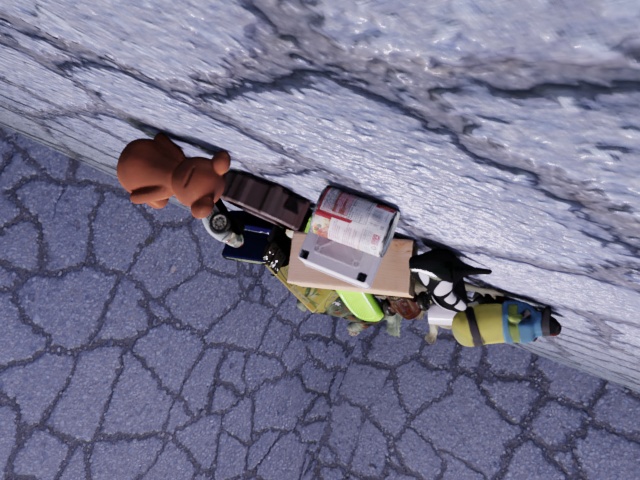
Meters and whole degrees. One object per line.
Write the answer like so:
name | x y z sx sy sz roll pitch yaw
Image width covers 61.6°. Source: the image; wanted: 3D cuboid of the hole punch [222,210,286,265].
hole punch | -0.140 -0.023 1.097 0.142 0.116 0.092 5 132 6

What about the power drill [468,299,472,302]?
power drill | 0.378 0.194 1.494 0.232 0.086 0.207 22 179 27

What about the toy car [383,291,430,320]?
toy car | 0.137 0.080 1.024 0.089 0.053 0.202 -11 128 32

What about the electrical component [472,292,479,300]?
electrical component | 0.405 0.169 1.243 0.115 0.058 0.134 23 175 21

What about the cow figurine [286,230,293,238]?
cow figurine | -0.003 -0.002 1.160 0.098 0.068 0.167 15 174 28

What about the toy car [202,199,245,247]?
toy car | -0.207 -0.068 1.010 0.202 0.056 0.073 56 -171 16

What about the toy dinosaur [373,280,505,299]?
toy dinosaur | 0.174 0.088 1.186 0.198 0.105 0.472 17 174 -30

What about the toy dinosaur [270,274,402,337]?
toy dinosaur | 0.080 0.159 1.385 0.404 0.131 0.192 22 153 -33

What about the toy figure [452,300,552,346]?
toy figure | 0.342 0.158 1.018 0.180 0.082 0.089 -2 -152 26

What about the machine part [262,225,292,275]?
machine part | -0.069 0.018 0.969 0.084 0.039 0.139 54 -167 -5

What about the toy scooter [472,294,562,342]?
toy scooter | 0.410 0.166 1.116 0.184 0.075 0.135 13 172 36

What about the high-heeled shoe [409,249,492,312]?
high-heeled shoe | 0.188 0.074 0.922 0.145 0.086 0.248 4 160 -10

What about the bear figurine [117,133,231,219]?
bear figurine | -0.216 -0.098 0.849 0.196 0.120 0.132 15 176 20

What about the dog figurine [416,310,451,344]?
dog figurine | 0.297 0.143 1.303 0.190 0.121 0.172 81 169 -53

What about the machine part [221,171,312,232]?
machine part | -0.097 -0.067 0.964 0.179 0.056 0.179 23 176 2

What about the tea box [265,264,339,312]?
tea box | -0.040 0.078 1.174 0.170 0.068 0.098 42 -174 14
